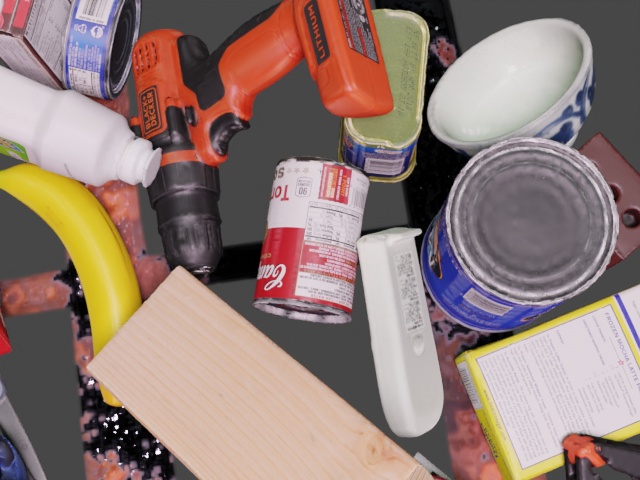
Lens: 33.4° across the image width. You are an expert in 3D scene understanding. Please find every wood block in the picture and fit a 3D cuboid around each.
[{"bbox_3d":[-0.034,0.119,0.658,0.206,0.090,0.090,36,79,29],"label":"wood block"}]

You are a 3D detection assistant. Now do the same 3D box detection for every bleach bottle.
[{"bbox_3d":[-0.224,-0.091,0.720,0.251,0.102,0.068,21,83,7],"label":"bleach bottle"}]

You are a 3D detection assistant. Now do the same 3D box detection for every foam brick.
[{"bbox_3d":[0.195,-0.026,0.744,0.053,0.051,0.078,-40,82,-8],"label":"foam brick"}]

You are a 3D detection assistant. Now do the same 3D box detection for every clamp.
[{"bbox_3d":[0.224,0.186,0.693,0.120,0.039,0.171,-35,103,-15],"label":"clamp"}]

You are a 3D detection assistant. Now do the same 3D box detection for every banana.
[{"bbox_3d":[-0.165,0.017,0.743,0.070,0.037,0.198,-36,79,12],"label":"banana"}]

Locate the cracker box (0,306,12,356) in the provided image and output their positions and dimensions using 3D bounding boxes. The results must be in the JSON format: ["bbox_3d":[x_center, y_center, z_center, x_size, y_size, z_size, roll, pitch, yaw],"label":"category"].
[{"bbox_3d":[-0.324,0.040,0.684,0.213,0.072,0.164,-24,52,-6],"label":"cracker box"}]

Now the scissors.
[{"bbox_3d":[-0.246,0.101,0.733,0.096,0.016,0.202,-15,79,-1],"label":"scissors"}]

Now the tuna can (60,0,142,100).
[{"bbox_3d":[-0.152,-0.142,0.747,0.034,0.086,0.086,13,79,0],"label":"tuna can"}]

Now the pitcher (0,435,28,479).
[{"bbox_3d":[-0.300,0.208,0.663,0.243,0.149,0.145,0,103,3],"label":"pitcher"}]

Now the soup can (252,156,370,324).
[{"bbox_3d":[-0.005,0.001,0.729,0.068,0.068,0.102,9,78,1],"label":"soup can"}]

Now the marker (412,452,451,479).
[{"bbox_3d":[0.107,0.188,0.717,0.121,0.020,0.020,39,81,7],"label":"marker"}]

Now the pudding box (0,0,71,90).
[{"bbox_3d":[-0.192,-0.161,0.736,0.039,0.113,0.090,13,78,7],"label":"pudding box"}]

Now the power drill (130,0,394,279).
[{"bbox_3d":[-0.046,-0.083,0.705,0.188,0.057,0.184,-23,70,30],"label":"power drill"}]

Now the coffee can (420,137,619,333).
[{"bbox_3d":[0.123,0.002,0.692,0.103,0.140,0.103,0,79,-1],"label":"coffee can"}]

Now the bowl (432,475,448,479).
[{"bbox_3d":[0.056,0.232,0.689,0.162,0.055,0.162,0,79,0],"label":"bowl"}]

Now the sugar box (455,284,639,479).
[{"bbox_3d":[0.191,0.089,0.725,0.176,0.048,0.093,-20,82,-8],"label":"sugar box"}]

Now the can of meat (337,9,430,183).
[{"bbox_3d":[0.044,-0.099,0.741,0.057,0.084,0.102,5,79,1],"label":"can of meat"}]
